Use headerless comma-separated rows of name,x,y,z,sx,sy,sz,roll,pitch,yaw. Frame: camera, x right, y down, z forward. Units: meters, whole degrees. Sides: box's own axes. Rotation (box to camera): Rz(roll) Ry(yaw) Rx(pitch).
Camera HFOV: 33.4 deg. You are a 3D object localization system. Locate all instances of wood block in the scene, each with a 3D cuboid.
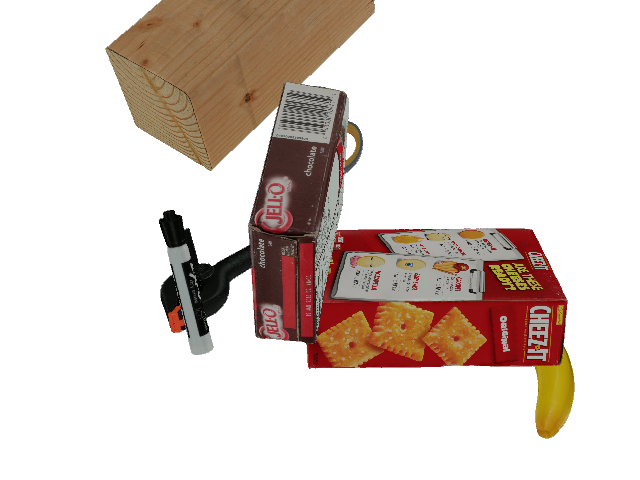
wood block,-0.056,-0.167,0.846,0.090,0.206,0.091,31,-25,26

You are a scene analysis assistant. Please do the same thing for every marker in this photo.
marker,-0.109,0.034,0.863,0.020,0.121,0.020,-11,16,3

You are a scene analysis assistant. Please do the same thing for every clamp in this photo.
clamp,-0.127,0.043,1.248,0.120,0.039,0.171,-3,39,14

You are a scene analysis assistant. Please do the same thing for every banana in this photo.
banana,0.232,0.134,1.134,0.069,0.037,0.198,-25,34,3

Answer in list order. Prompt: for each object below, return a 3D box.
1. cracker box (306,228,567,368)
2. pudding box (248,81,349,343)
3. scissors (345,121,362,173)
cracker box,0.095,0.049,0.949,0.213,0.072,0.164,0,22,1
pudding box,-0.011,-0.015,0.575,0.039,0.113,0.090,8,-41,6
scissors,0.001,-0.042,1.094,0.096,0.202,0.016,-5,-11,-3
